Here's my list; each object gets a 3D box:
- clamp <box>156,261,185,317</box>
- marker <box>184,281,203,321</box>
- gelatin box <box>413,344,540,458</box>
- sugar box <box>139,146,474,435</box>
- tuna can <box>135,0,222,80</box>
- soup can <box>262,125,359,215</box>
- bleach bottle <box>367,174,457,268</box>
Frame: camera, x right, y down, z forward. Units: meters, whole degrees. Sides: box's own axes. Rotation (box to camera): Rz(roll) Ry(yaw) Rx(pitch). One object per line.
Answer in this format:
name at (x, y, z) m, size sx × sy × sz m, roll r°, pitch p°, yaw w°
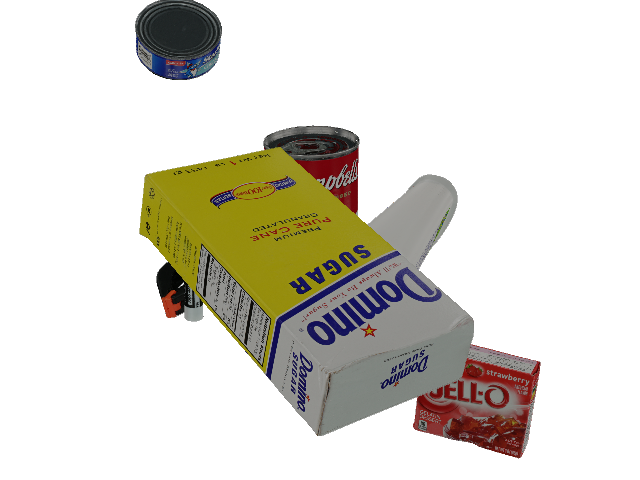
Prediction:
clamp at (-0.130, 0.025, 1.241) m, size 0.120 × 0.039 × 0.171 m, roll -6°, pitch 37°, yaw 19°
marker at (-0.124, 0.021, 1.038) m, size 0.020 × 0.121 × 0.020 m, roll 2°, pitch 24°, yaw -1°
gelatin box at (0.120, 0.120, 0.825) m, size 0.089 × 0.073 × 0.030 m, roll 13°, pitch 23°, yaw 20°
sugar box at (-0.012, 0.017, 0.552) m, size 0.093 × 0.048 × 0.176 m, roll -16°, pitch 40°, yaw -34°
tuna can at (-0.143, -0.202, 1.070) m, size 0.086 × 0.086 × 0.034 m, roll 0°, pitch -35°, yaw -9°
soup can at (-0.006, -0.024, 0.770) m, size 0.068 × 0.102 × 0.068 m, roll -1°, pitch 23°, yaw 0°
bleach bottle at (0.081, 0.000, 1.043) m, size 0.068 × 0.103 × 0.250 m, roll 32°, pitch 28°, yaw 8°
